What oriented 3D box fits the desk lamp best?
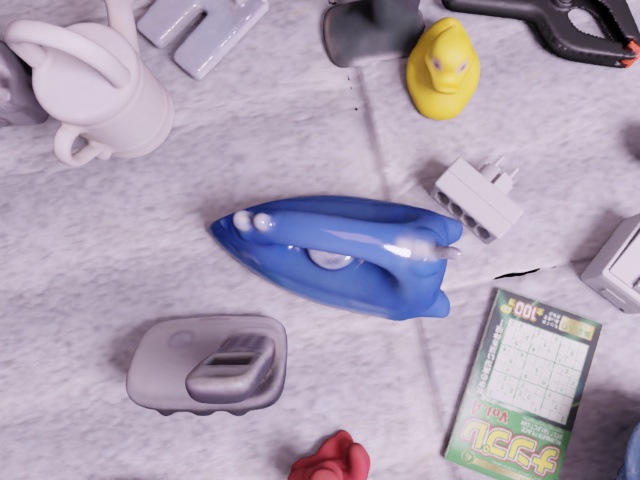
[{"bbox_3d":[-0.106,-0.292,0.547,0.118,0.213,0.203,39,85,8],"label":"desk lamp"}]

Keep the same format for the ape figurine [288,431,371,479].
[{"bbox_3d":[0.008,0.221,0.523,0.077,0.092,0.076,0,81,3],"label":"ape figurine"}]

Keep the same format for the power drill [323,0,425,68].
[{"bbox_3d":[0.044,-0.245,0.534,0.229,0.208,0.075,-12,81,1],"label":"power drill"}]

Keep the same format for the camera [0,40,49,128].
[{"bbox_3d":[-0.377,-0.192,0.602,0.143,0.101,0.137,-5,81,2],"label":"camera"}]

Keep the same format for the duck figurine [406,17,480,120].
[{"bbox_3d":[0.129,-0.185,0.583,0.077,0.086,0.104,6,82,4],"label":"duck figurine"}]

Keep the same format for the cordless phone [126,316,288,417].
[{"bbox_3d":[-0.106,0.111,0.498,0.147,0.185,0.094,-5,81,3],"label":"cordless phone"}]

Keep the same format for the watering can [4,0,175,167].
[{"bbox_3d":[-0.216,-0.160,0.542,0.101,0.194,0.173,-5,81,3],"label":"watering can"}]

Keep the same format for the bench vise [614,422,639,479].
[{"bbox_3d":[0.287,0.226,0.443,0.121,0.220,0.207,26,83,7],"label":"bench vise"}]

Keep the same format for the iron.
[{"bbox_3d":[0.005,0.002,0.532,0.258,0.141,0.119,9,82,4],"label":"iron"}]
